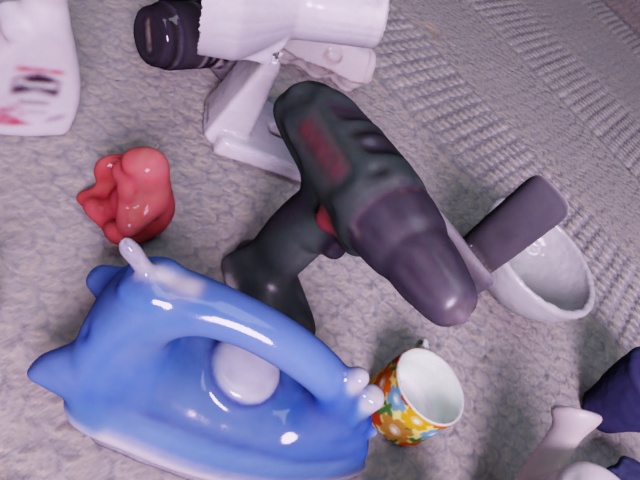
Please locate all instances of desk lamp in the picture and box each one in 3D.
[{"bbox_3d":[-0.044,-0.181,0.554,0.204,0.213,0.118,16,48,-25],"label":"desk lamp"}]

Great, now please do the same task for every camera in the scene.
[{"bbox_3d":[-0.133,-0.242,0.621,0.137,0.100,0.143,-23,72,-45],"label":"camera"}]

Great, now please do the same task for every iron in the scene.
[{"bbox_3d":[-0.045,0.090,0.389,0.259,0.141,0.118,28,44,-15],"label":"iron"}]

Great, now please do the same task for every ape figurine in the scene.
[{"bbox_3d":[-0.147,-0.041,0.455,0.076,0.092,0.077,15,49,-26],"label":"ape figurine"}]

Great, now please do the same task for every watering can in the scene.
[{"bbox_3d":[0.201,0.213,0.430,0.101,0.193,0.172,0,57,-36],"label":"watering can"}]

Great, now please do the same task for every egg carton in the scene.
[{"bbox_3d":[0.004,-0.263,0.762,0.151,0.069,0.107,15,49,-26],"label":"egg carton"}]

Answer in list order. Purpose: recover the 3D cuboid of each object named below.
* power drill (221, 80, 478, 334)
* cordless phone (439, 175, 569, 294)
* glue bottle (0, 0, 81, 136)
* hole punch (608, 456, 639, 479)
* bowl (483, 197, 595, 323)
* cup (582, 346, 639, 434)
[{"bbox_3d":[0.004,0.002,0.446,0.076,0.208,0.229,-3,58,-37],"label":"power drill"},{"bbox_3d":[0.154,-0.027,0.596,0.147,0.184,0.094,50,43,8],"label":"cordless phone"},{"bbox_3d":[-0.213,-0.148,0.433,0.078,0.173,0.037,-11,64,-41],"label":"glue bottle"},{"bbox_3d":[0.301,0.265,0.539,0.109,0.091,0.101,-24,73,-45],"label":"hole punch"},{"bbox_3d":[0.246,0.035,0.695,0.168,0.074,0.167,20,47,-22],"label":"bowl"},{"bbox_3d":[0.354,0.186,0.638,0.118,0.094,0.092,41,43,-1],"label":"cup"}]
